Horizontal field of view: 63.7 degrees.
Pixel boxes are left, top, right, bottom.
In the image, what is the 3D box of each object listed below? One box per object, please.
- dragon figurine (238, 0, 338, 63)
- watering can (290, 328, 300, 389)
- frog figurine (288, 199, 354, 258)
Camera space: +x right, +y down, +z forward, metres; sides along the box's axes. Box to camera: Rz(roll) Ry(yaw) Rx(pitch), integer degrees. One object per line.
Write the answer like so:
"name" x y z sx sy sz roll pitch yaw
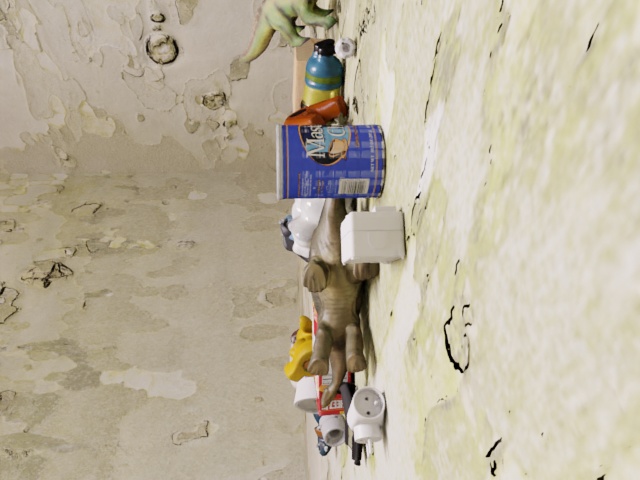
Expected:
"dragon figurine" -0.106 -0.542 1.140 0.239 0.407 0.125 44 -134 -38
"watering can" -0.043 0.374 1.589 0.348 0.104 0.224 -146 57 -83
"frog figurine" 0.003 -0.048 0.949 0.124 0.137 0.158 -23 -70 -52
